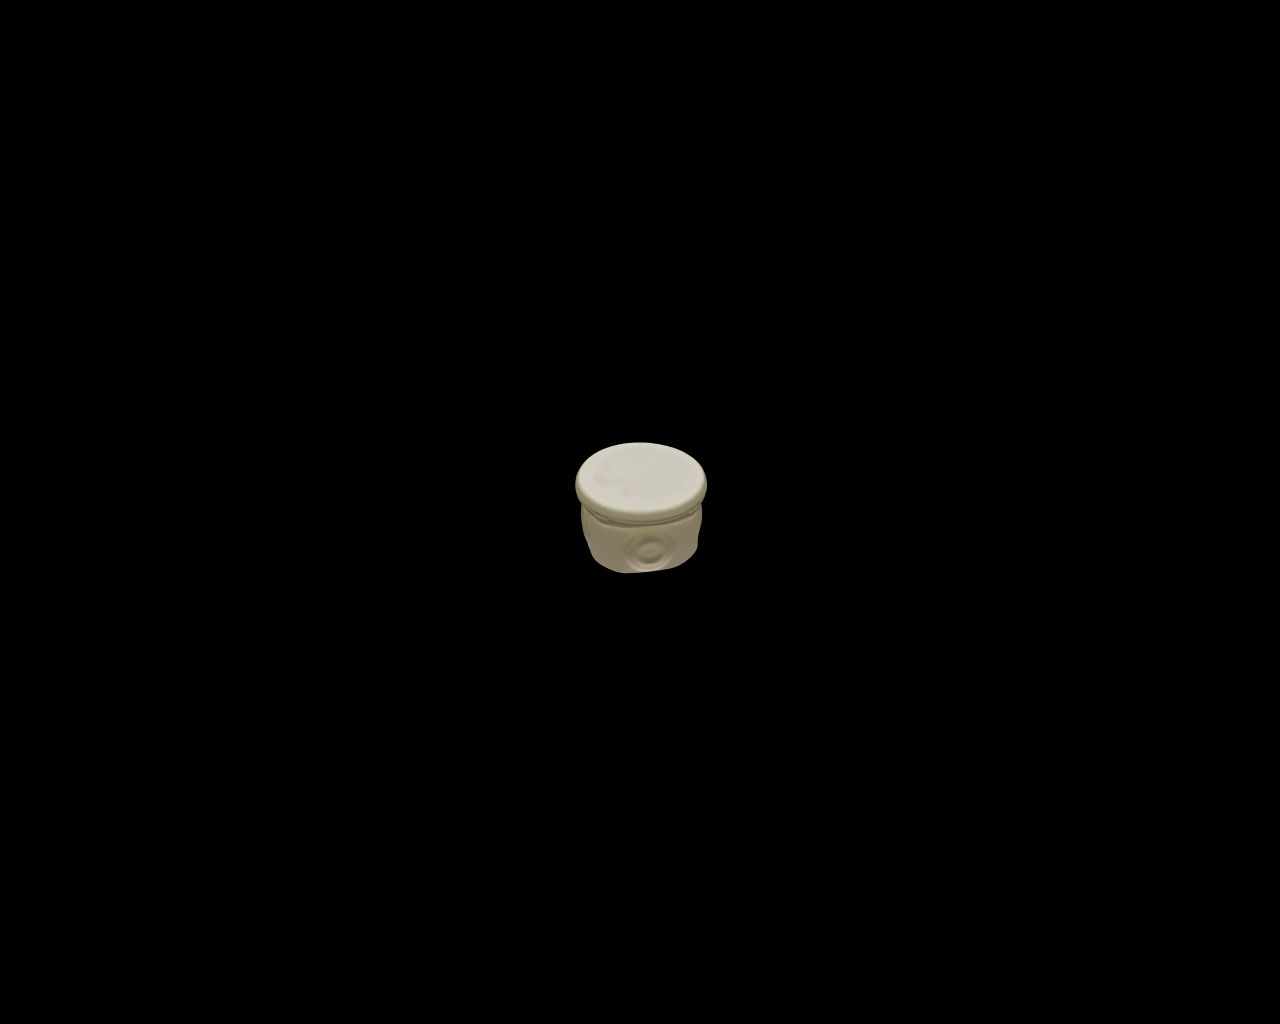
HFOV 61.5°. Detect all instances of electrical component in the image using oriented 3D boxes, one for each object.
[{"bbox_3d":[0.001,-0.003,0.650,0.080,0.050,0.080,0,35,0],"label":"electrical component"}]
